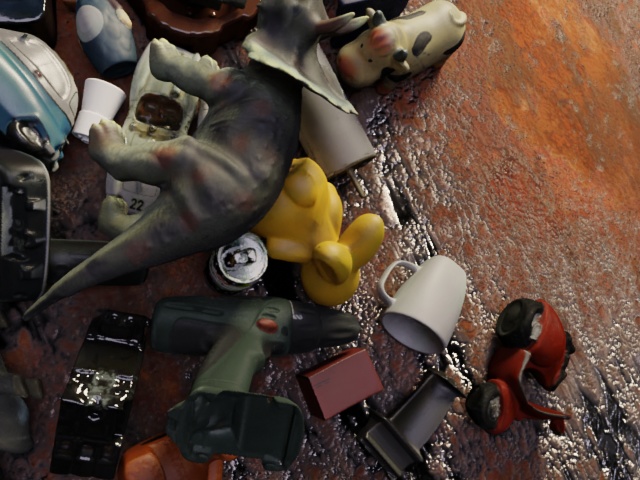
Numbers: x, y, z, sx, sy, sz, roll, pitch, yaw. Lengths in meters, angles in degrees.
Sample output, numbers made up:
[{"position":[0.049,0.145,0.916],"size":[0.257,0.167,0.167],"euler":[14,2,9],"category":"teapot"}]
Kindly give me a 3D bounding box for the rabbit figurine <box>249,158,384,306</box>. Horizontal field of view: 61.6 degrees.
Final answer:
[{"position":[-0.001,-0.002,0.600],"size":[0.122,0.162,0.173],"euler":[-36,111,-32],"category":"rabbit figurine"}]

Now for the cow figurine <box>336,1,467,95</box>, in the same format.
[{"position":[0.104,-0.243,0.673],"size":[0.195,0.127,0.085],"euler":[-30,88,-22],"category":"cow figurine"}]

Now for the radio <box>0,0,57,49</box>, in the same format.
[{"position":[-0.396,-0.263,0.548],"size":[0.230,0.073,0.131],"euler":[-7,84,-17],"category":"radio"}]

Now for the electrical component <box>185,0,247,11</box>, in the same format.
[{"position":[-0.126,-0.295,0.605],"size":[0.094,0.021,0.063],"euler":[11,75,-15],"category":"electrical component"}]

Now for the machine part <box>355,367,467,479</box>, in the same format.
[{"position":[0.111,0.212,0.643],"size":[0.139,0.039,0.084],"euler":[-39,89,-18],"category":"machine part"}]

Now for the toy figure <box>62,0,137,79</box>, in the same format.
[{"position":[-0.250,-0.260,0.598],"size":[0.064,0.058,0.154],"euler":[-22,89,-10],"category":"toy figure"}]

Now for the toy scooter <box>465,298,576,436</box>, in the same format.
[{"position":[0.273,0.173,0.682],"size":[0.135,0.075,0.184],"euler":[32,76,-10],"category":"toy scooter"}]

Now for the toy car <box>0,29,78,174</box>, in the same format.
[{"position":[-0.302,-0.152,0.539],"size":[0.161,0.109,0.103],"euler":[47,64,-10],"category":"toy car"}]

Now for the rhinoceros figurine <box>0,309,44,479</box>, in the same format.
[{"position":[-0.325,0.150,0.496],"size":[0.112,0.073,0.190],"euler":[-19,86,-21],"category":"rhinoceros figurine"}]

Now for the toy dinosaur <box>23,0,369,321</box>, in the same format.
[{"position":[-0.092,-0.076,0.498],"size":[0.192,0.131,0.404],"euler":[21,80,18],"category":"toy dinosaur"}]

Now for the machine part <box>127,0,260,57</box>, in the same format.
[{"position":[-0.151,-0.310,0.642],"size":[0.179,0.056,0.179],"euler":[3,78,-17],"category":"machine part"}]

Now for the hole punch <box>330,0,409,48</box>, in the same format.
[{"position":[0.062,-0.305,0.672],"size":[0.116,0.142,0.092],"euler":[-3,80,-4],"category":"hole punch"}]

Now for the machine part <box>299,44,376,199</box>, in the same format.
[{"position":[-0.002,-0.158,0.651],"size":[0.079,0.079,0.243],"euler":[-28,89,-20],"category":"machine part"}]

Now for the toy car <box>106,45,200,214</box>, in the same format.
[{"position":[-0.182,-0.123,0.598],"size":[0.073,0.056,0.201],"euler":[14,76,-15],"category":"toy car"}]

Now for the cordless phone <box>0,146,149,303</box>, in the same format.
[{"position":[-0.259,-0.011,0.529],"size":[0.184,0.089,0.146],"euler":[3,107,-26],"category":"cordless phone"}]

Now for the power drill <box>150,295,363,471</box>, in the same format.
[{"position":[-0.057,0.118,0.528],"size":[0.232,0.207,0.085],"euler":[9,117,-8],"category":"power drill"}]

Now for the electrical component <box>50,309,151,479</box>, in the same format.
[{"position":[-0.204,0.149,0.503],"size":[0.058,0.134,0.115],"euler":[15,33,-13],"category":"electrical component"}]

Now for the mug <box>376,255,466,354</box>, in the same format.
[{"position":[0.124,0.066,0.656],"size":[0.109,0.081,0.107],"euler":[38,60,-1],"category":"mug"}]

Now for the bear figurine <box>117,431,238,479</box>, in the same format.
[{"position":[-0.122,0.281,0.510],"size":[0.120,0.132,0.196],"euler":[-12,78,-37],"category":"bear figurine"}]
